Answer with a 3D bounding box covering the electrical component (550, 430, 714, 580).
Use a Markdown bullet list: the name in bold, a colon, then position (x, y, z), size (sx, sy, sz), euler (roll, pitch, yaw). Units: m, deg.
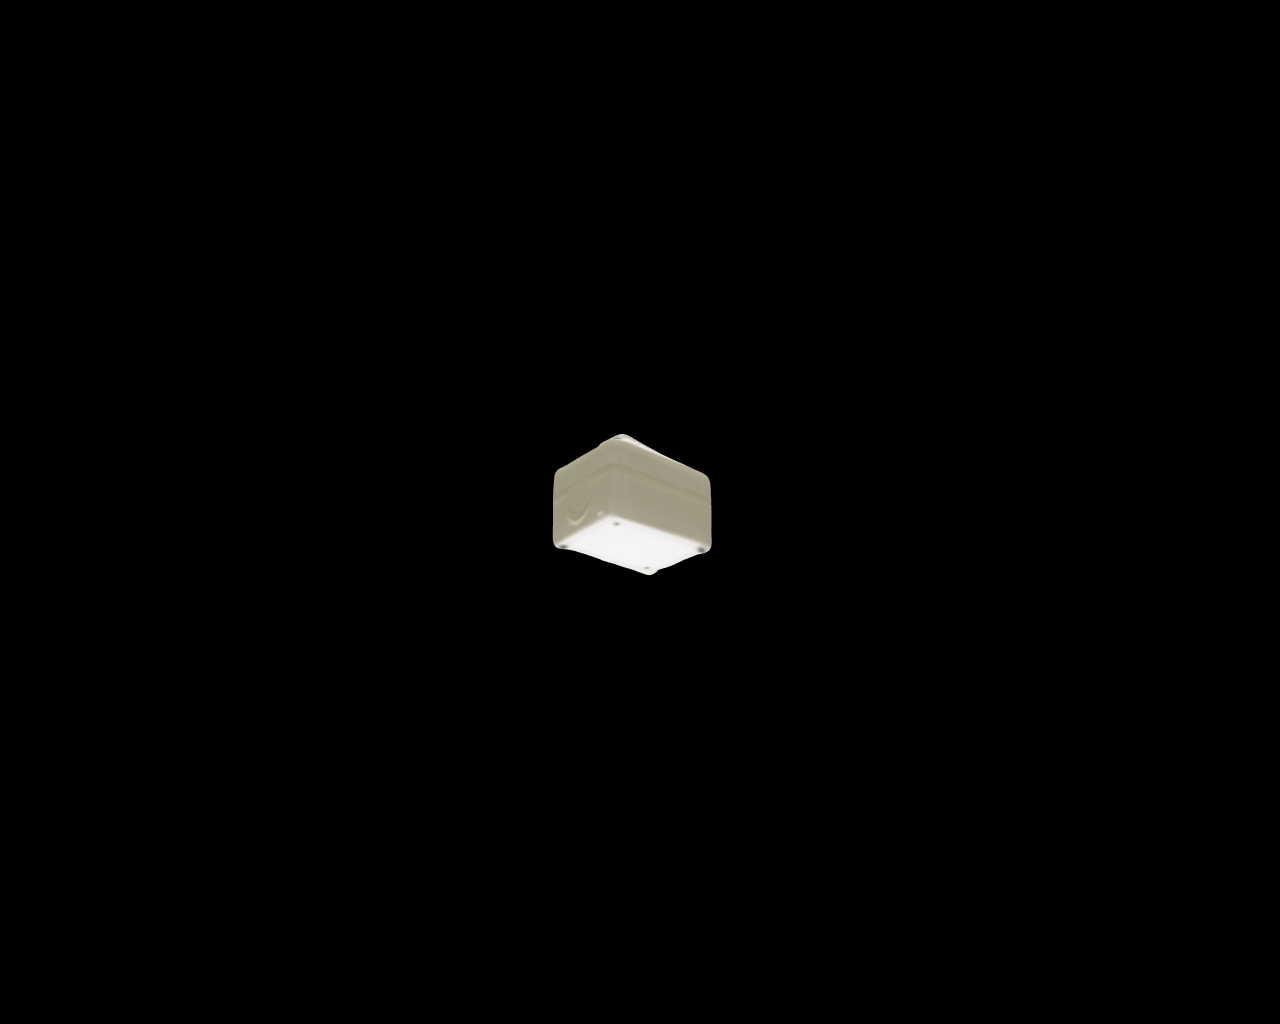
- **electrical component**: position (0.001, -0.003, 0.650), size (0.096, 0.061, 0.061), euler (20, -32, -36)
